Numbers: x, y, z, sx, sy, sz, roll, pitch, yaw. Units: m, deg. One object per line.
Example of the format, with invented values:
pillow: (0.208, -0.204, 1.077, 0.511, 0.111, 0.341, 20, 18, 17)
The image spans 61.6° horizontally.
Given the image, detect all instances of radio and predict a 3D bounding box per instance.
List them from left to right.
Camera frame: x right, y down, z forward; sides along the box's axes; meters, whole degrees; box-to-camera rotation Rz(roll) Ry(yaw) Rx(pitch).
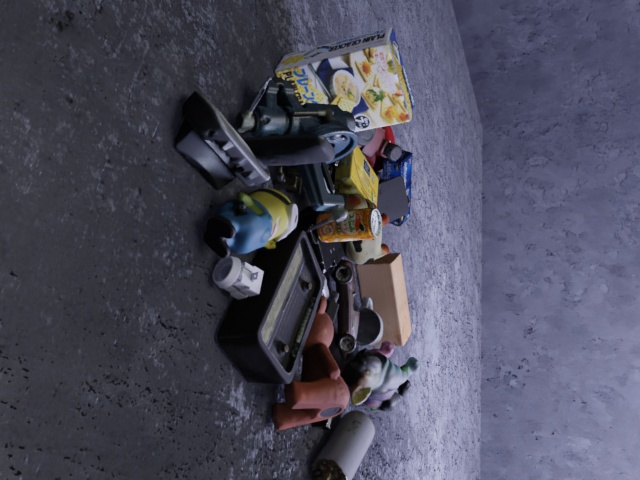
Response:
radio: (-0.066, 0.104, 0.843, 0.230, 0.073, 0.130, -67, 144, -45)

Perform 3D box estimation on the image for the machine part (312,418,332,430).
machine part: (-0.004, 0.299, 0.992, 0.138, 0.039, 0.084, 54, 47, -52)

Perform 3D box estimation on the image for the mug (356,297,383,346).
mug: (0.104, 0.186, 1.207, 0.107, 0.081, 0.109, 49, 37, -68)

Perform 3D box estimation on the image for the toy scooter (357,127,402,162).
toy scooter: (0.093, -0.239, 1.222, 0.183, 0.135, 0.075, 24, 99, -44)

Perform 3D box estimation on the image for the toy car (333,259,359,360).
toy car: (0.053, 0.140, 1.092, 0.089, 0.053, 0.202, 119, -32, -82)

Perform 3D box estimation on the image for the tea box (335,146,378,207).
tea box: (0.072, -0.133, 1.191, 0.169, 0.068, 0.098, 43, 48, -55)

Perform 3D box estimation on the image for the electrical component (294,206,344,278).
electrical component: (-0.002, -0.003, 1.023, 0.134, 0.058, 0.114, -51, 134, -56)

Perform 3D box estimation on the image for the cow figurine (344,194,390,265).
cow figurine: (0.082, -0.022, 1.160, 0.127, 0.086, 0.194, -31, 141, -18)

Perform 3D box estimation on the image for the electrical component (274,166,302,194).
electrical component: (-0.050, -0.128, 0.959, 0.078, 0.045, 0.102, 101, 0, -65)

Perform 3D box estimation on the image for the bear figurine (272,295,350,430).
bear figurine: (-0.024, 0.197, 0.899, 0.132, 0.120, 0.196, -1, 53, -26)

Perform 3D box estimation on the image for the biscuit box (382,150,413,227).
biscuit box: (0.202, -0.137, 1.415, 0.063, 0.059, 0.202, -41, 139, -38)

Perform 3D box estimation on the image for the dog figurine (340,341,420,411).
dog figurine: (0.099, 0.302, 1.132, 0.219, 0.109, 0.191, -9, 126, -49)

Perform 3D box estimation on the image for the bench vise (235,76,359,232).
bench vise: (-0.019, -0.141, 0.862, 0.223, 0.129, 0.240, -1, 69, -47)

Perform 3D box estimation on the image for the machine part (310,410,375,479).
machine part: (0.047, 0.405, 1.035, 0.243, 0.079, 0.079, -32, 115, -62)

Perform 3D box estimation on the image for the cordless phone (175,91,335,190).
cordless phone: (-0.083, -0.134, 0.715, 0.146, 0.184, 0.089, 51, 46, -52)

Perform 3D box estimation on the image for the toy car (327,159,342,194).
toy car: (0.007, -0.144, 1.049, 0.202, 0.056, 0.073, -84, 163, -47)

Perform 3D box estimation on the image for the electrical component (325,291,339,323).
electrical component: (0.013, 0.146, 1.033, 0.063, 0.021, 0.094, 128, -16, -60)

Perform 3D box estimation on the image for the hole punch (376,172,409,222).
hole punch: (0.147, -0.103, 1.348, 0.116, 0.092, 0.142, -24, 118, -25)

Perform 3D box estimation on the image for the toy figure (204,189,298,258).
toy figure: (-0.099, -0.031, 0.787, 0.089, 0.082, 0.180, 56, 32, 7)
